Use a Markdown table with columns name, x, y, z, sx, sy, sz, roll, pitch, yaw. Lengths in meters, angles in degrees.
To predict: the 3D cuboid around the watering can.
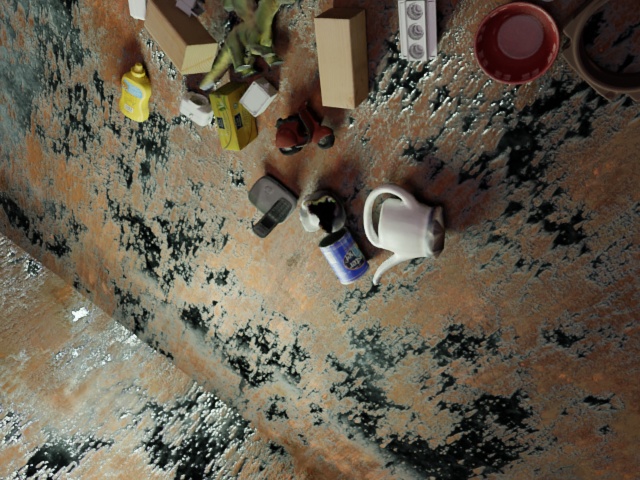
| name | x | y | z | sx | sy | sz | roll | pitch | yaw |
| --- | --- | --- | --- | --- | --- | --- | --- | --- | --- |
| watering can | 0.229 | 0.001 | 1.404 | 0.225 | 0.106 | 0.340 | 12 | 128 | 25 |

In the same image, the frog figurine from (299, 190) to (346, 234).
| name | x | y | z | sx | sy | sz | roll | pitch | yaw |
| --- | --- | --- | --- | --- | --- | --- | --- | --- | --- |
| frog figurine | 0.005 | -0.076 | 1.518 | 0.137 | 0.123 | 0.158 | 31 | 172 | -3 |

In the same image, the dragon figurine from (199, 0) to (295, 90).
| name | x | y | z | sx | sy | sz | roll | pitch | yaw |
| --- | --- | --- | --- | --- | --- | --- | --- | --- | --- |
| dragon figurine | -0.206 | -0.541 | 1.299 | 0.408 | 0.124 | 0.241 | -7 | 102 | 35 |
